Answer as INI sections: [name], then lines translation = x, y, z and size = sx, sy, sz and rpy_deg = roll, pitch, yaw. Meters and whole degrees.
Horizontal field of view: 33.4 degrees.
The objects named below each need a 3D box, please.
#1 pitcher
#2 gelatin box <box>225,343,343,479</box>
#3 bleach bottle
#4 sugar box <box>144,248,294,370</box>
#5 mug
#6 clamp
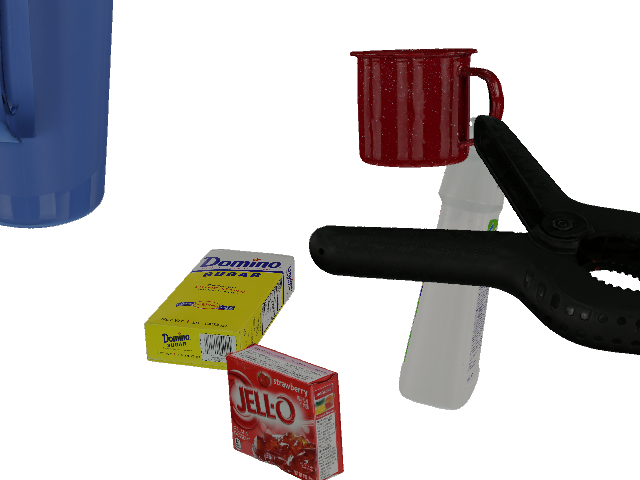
[pitcher]
translation = -0.215, -0.131, 0.771
size = 0.145, 0.243, 0.148
rpy_deg = 27, 34, 37
[gelatin box]
translation = -0.026, 0.117, 0.726
size = 0.030, 0.073, 0.089
rpy_deg = -17, 21, -41
[bleach bottle]
translation = 0.123, 0.016, 0.936
size = 0.068, 0.251, 0.102
rpy_deg = 13, 19, 13
[sugar box]
translation = -0.091, 0.061, 1.019
size = 0.093, 0.048, 0.176
rpy_deg = 5, 26, 13
[mug]
translation = 0.079, -0.097, 0.777
size = 0.117, 0.081, 0.093
rpy_deg = 5, 13, 31
[clamp]
translation = 0.110, 0.008, 0.539
size = 0.164, 0.036, 0.210
rpy_deg = -30, 46, -32
